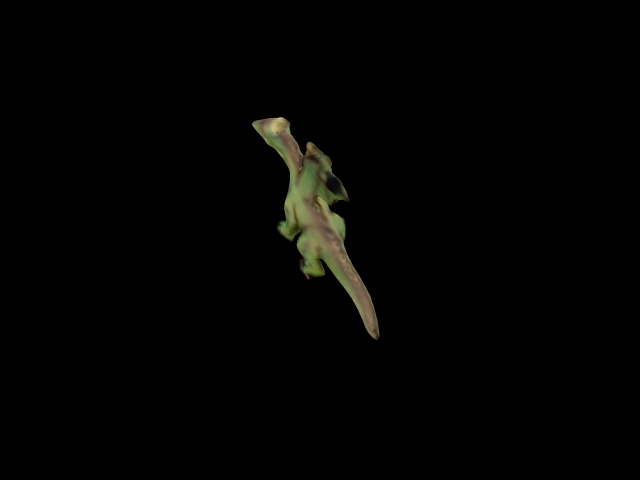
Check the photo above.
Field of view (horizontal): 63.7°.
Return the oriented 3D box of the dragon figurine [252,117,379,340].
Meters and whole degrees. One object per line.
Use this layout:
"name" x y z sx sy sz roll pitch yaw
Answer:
"dragon figurine" 0.003 -0.043 0.850 0.123 0.416 0.238 -29 -23 -13
